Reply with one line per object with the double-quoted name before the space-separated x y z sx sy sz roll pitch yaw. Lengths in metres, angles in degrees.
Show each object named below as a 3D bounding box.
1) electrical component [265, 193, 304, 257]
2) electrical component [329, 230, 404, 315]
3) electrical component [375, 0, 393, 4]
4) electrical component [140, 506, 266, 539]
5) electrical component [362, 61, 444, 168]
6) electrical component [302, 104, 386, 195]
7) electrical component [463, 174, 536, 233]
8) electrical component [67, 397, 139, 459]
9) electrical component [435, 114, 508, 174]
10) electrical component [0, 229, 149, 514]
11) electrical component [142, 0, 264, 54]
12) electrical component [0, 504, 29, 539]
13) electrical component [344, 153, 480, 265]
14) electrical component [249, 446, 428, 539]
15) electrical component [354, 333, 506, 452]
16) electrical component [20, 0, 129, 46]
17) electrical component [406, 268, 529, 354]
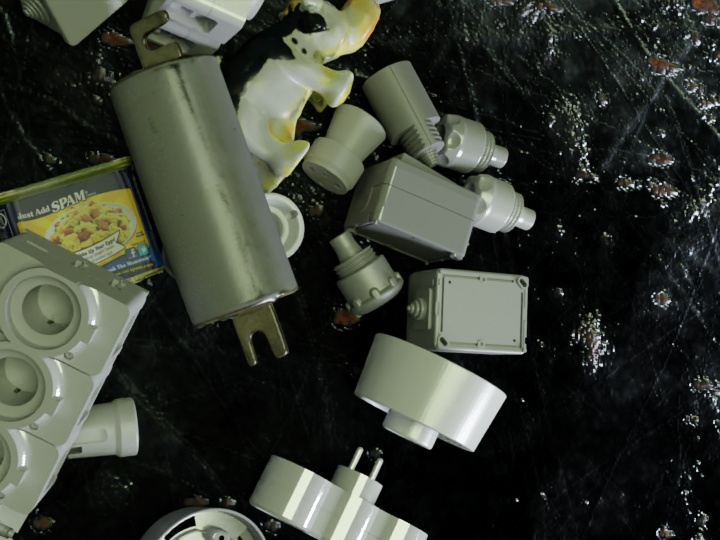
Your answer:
"electrical component" -0.072 -0.029 0.788 0.055 0.047 0.055 2 85 -24
"electrical component" 0.000 0.000 0.821 0.048 0.048 0.062 -33 93 -23
"electrical component" 0.008 -0.255 0.837 0.050 0.056 0.089 -22 95 -24
"electrical component" -0.110 0.212 0.743 0.099 0.064 0.099 2 85 -24
"electrical component" 0.039 -0.116 0.836 0.043 0.043 0.081 -24 81 -24
"electrical component" -0.013 -0.092 0.821 0.045 0.045 0.055 37 73 -17
"electrical component" 0.113 -0.050 0.875 0.062 0.043 0.043 20 78 -22
"electrical component" -0.177 0.109 0.735 0.046 0.040 0.040 -4 88 -19
"electrical component" 0.089 -0.098 0.868 0.062 0.043 0.043 14 80 -24
"electrical component" -0.209 0.064 0.671 0.089 0.061 0.150 28 99 -4
"electrical component" -0.092 -0.251 0.765 0.060 0.105 0.186 20 78 -22
"electrical component" -0.251 0.157 0.695 0.055 0.048 0.066 36 72 -26
"electrical component" 0.047 -0.045 0.834 0.096 0.062 0.061 21 77 -21
"electrical component" -0.007 0.169 0.799 0.138 0.052 0.073 32 74 -19
"electrical component" 0.047 0.098 0.802 0.108 0.108 0.060 29 81 -19
"electrical component" -0.194 -0.216 0.725 0.048 0.099 0.099 32 68 28
"electrical component" 0.076 0.033 0.842 0.096 0.061 0.061 5 84 -24
